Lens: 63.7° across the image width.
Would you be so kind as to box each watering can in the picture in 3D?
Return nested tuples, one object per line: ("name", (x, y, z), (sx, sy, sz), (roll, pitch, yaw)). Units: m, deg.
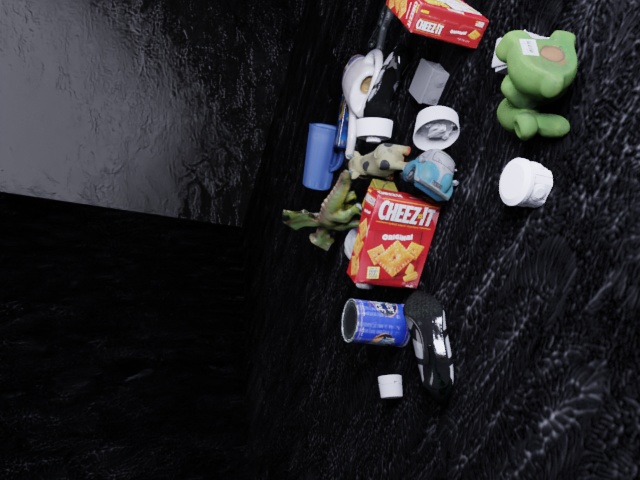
("watering can", (0.123, -0.453, 1.663), (0.229, 0.104, 0.340), (-105, 29, -55))

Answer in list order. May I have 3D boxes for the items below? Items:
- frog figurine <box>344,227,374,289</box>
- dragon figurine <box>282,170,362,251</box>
("frog figurine", (0.115, 0.049, 1.412), (0.139, 0.122, 0.159), (29, 98, 52))
("dragon figurine", (0.005, -0.077, 1.529), (0.402, 0.242, 0.125), (66, -169, -60))
